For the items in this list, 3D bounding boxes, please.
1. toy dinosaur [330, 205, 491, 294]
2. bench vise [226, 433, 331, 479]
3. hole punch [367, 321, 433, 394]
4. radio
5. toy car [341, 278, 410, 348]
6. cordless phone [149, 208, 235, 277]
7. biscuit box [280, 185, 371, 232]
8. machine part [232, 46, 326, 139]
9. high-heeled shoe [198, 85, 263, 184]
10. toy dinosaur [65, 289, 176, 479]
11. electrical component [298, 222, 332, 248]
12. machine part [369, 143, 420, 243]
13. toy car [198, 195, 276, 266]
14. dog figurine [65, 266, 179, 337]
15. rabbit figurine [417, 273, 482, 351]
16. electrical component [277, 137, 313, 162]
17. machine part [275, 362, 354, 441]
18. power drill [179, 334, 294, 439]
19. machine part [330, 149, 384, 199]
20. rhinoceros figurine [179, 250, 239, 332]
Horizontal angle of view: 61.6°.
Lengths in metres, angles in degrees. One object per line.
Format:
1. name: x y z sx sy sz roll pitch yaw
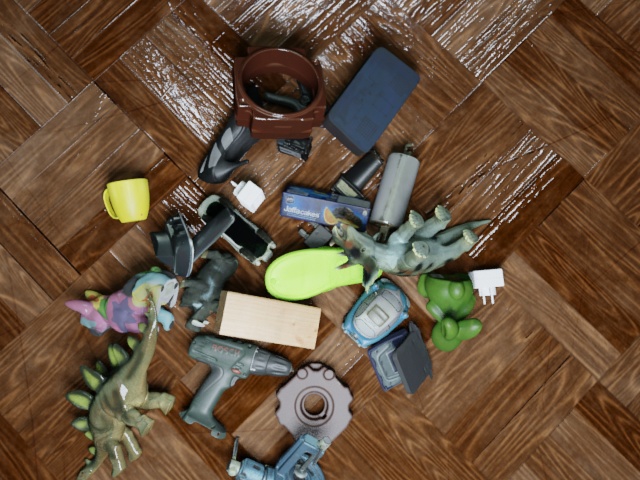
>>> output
1. toy dinosaur: 0.208 0.025 1.176 0.405 0.192 0.131 -1 61 -39
2. bench vise: -0.068 0.470 1.109 0.223 0.129 0.240 34 117 -3
3. hole punch: 0.176 0.263 1.175 0.116 0.092 0.142 -31 101 -43
4. radio: 0.115 -0.322 1.249 0.131 0.073 0.229 37 82 -12
5. toy car: 0.124 0.160 1.184 0.161 0.103 0.109 -43 84 -8
6. cordless phone: -0.272 -0.023 1.173 0.184 0.147 0.088 -41 128 3
7. biscuit box: 0.012 -0.072 1.226 0.203 0.059 0.062 11 113 3
8. machine part: -0.092 -0.329 1.196 0.201 0.087 0.201 -2 67 -11
9. high-heeled shoe: -0.213 -0.246 1.269 0.145 0.086 0.249 -9 61 29
10. toy dinosaur: -0.415 0.324 1.121 0.199 0.105 0.471 34 102 6
11. electrical component: -0.003 -0.004 1.245 0.094 0.021 0.063 42 84 5
12. machine part: 0.171 -0.109 1.233 0.079 0.079 0.243 16 82 2
13. toy car: -0.190 -0.023 1.231 0.202 0.056 0.073 40 77 4
14. dog figurine: -0.434 0.132 1.172 0.219 0.108 0.191 14 109 7
15. rabbit figurine: 0.292 0.166 1.173 0.121 0.159 0.170 0 98 -10
16. electrical component: -0.077 -0.231 1.249 0.119 0.075 0.047 20 83 -2
17. machine part: -0.012 0.361 1.178 0.179 0.056 0.179 0 84 0
18. power drill: -0.198 0.319 1.171 0.232 0.086 0.207 23 87 4
19. machine part: 0.094 -0.148 1.253 0.084 0.039 0.139 42 98 13
20. rhinoceros figurine: -0.253 0.112 1.207 0.112 0.073 0.190 28 83 -3
